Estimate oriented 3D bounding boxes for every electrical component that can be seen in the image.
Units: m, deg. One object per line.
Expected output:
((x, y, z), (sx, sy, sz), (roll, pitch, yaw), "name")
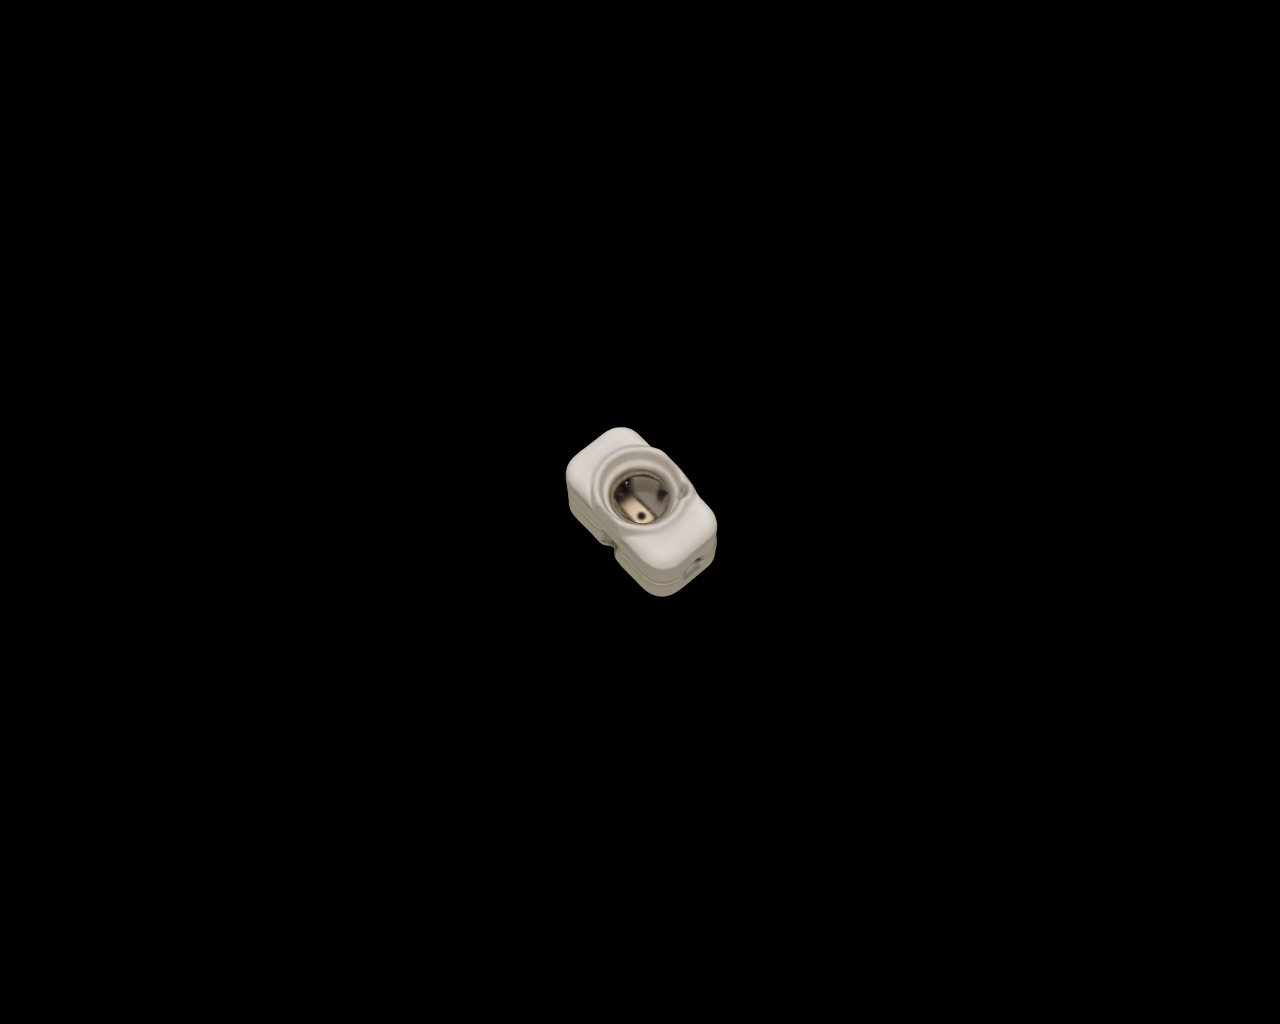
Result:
((0.001, -0.003, 0.650), (0.054, 0.095, 0.059), (-38, -19, -16), "electrical component")
